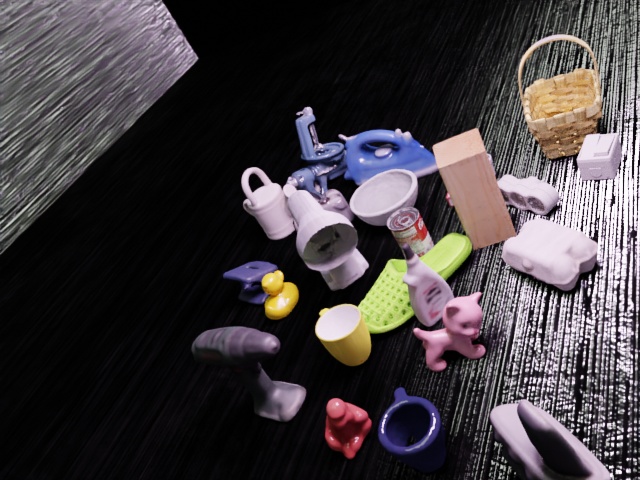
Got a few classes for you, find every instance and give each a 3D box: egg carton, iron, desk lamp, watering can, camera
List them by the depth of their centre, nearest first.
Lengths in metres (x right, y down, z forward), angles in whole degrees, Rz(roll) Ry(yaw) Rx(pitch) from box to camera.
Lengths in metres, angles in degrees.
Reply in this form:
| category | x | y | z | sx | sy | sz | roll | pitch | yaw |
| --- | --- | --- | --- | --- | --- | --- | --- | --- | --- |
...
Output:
| category | x | y | z | sx | sy | sz | roll | pitch | yaw |
| --- | --- | --- | --- | --- | --- | --- | --- | --- | --- |
| egg carton | 0.392 | 0.024 | 0.987 | 0.107 | 0.070 | 0.149 | -41 | 33 | -14 |
| desk lamp | 0.011 | 0.004 | 1.196 | 0.118 | 0.214 | 0.202 | -33 | 32 | -2 |
| camera | -0.007 | -0.082 | 1.434 | 0.143 | 0.101 | 0.136 | -29 | 32 | 4 |
| iron | 0.169 | -0.224 | 1.442 | 0.257 | 0.142 | 0.119 | -4 | 42 | 37 |
| watering can | -0.132 | -0.105 | 1.482 | 0.172 | 0.194 | 0.101 | -20 | 34 | 18 |

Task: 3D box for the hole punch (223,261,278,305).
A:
| category | x | y | z | sx | sy | sz | roll | pitch | yaw |
| --- | --- | --- | --- | --- | --- | --- | --- | --- | --- |
| hole punch | -0.157 | 0.085 | 1.342 | 0.108 | 0.091 | 0.101 | 5 | 48 | 44 |

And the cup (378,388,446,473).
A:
| category | x | y | z | sx | sy | sz | roll | pitch | yaw |
| --- | --- | --- | --- | --- | --- | --- | --- | --- | --- |
| cup | 0.139 | 0.280 | 0.827 | 0.091 | 0.095 | 0.117 | -26 | 33 | 9 |

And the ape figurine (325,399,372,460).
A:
| category | x | y | z | sx | sy | sz | roll | pitch | yaw |
| --- | --- | --- | --- | --- | --- | --- | --- | --- | --- |
| ape figurine | 0.037 | 0.287 | 0.905 | 0.077 | 0.092 | 0.076 | -26 | 33 | 9 |

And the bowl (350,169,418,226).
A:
| category | x | y | z | sx | sy | sz | roll | pitch | yaw |
| --- | --- | --- | --- | --- | --- | --- | --- | --- | --- |
| bowl | 0.158 | -0.086 | 1.327 | 0.167 | 0.075 | 0.167 | -22 | 33 | 16 |

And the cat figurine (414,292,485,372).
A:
| category | x | y | z | sx | sy | sz | roll | pitch | yaw |
| --- | --- | --- | --- | --- | --- | --- | --- | --- | --- |
| cat figurine | 0.214 | 0.141 | 0.931 | 0.127 | 0.118 | 0.067 | -24 | 33 | 12 |

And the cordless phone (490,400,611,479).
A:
| category | x | y | z | sx | sy | sz | roll | pitch | yaw |
| --- | --- | --- | --- | --- | --- | --- | --- | --- | --- |
| cordless phone | 0.264 | 0.232 | 0.701 | 0.094 | 0.185 | 0.147 | -36 | 32 | -6 |

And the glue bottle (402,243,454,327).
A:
| category | x | y | z | sx | sy | sz | roll | pitch | yaw |
| --- | --- | --- | --- | --- | --- | --- | --- | --- | --- |
| glue bottle | 0.179 | 0.071 | 1.003 | 0.078 | 0.173 | 0.037 | -42 | 34 | -15 |

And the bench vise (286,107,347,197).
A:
| category | x | y | z | sx | sy | sz | roll | pitch | yaw |
| --- | --- | --- | --- | --- | --- | --- | --- | --- | --- |
| bench vise | -0.016 | -0.228 | 1.528 | 0.121 | 0.220 | 0.208 | -3 | 42 | 37 |

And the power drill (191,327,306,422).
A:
| category | x | y | z | sx | sy | sz | roll | pitch | yaw |
| --- | --- | --- | --- | --- | --- | --- | --- | --- | --- |
| power drill | -0.114 | 0.227 | 1.003 | 0.228 | 0.209 | 0.076 | -1 | 43 | 39 |

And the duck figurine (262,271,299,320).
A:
| category | x | y | z | sx | sy | sz | roll | pitch | yaw |
| --- | --- | --- | --- | --- | --- | --- | --- | --- | --- |
| duck figurine | -0.098 | 0.115 | 1.257 | 0.077 | 0.086 | 0.104 | -9 | 39 | 32 |
